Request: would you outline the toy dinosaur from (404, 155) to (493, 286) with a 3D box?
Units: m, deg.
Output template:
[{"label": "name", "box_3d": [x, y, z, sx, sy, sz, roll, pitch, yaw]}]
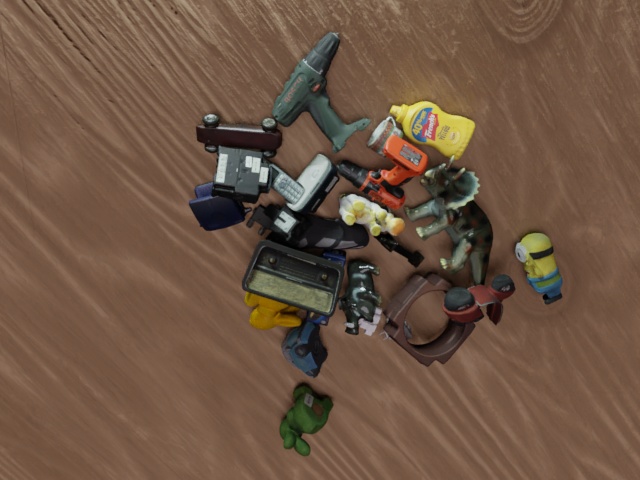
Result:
[{"label": "toy dinosaur", "box_3d": [0.345, -0.029, 1.299, 0.192, 0.131, 0.404, -35, 113, 14]}]

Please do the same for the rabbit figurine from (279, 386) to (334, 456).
[{"label": "rabbit figurine", "box_3d": [-0.052, 0.526, 1.518, 0.121, 0.159, 0.170, 28, 125, -19]}]

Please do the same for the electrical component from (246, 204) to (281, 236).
[{"label": "electrical component", "box_3d": [-0.141, -0.059, 1.350, 0.063, 0.021, 0.094, 34, 108, -10]}]

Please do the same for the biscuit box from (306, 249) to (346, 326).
[{"label": "biscuit box", "box_3d": [0.015, 0.119, 1.392, 0.063, 0.059, 0.202, 13, 111, -3]}]

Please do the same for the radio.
[{"label": "radio", "box_3d": [-0.061, 0.088, 1.286, 0.230, 0.073, 0.131, 19, 88, -10]}]

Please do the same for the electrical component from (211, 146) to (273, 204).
[{"label": "electrical component", "box_3d": [-0.178, -0.147, 1.241, 0.134, 0.058, 0.115, 10, 73, -10]}]

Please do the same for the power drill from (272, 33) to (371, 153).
[{"label": "power drill", "box_3d": [0.019, -0.315, 1.216, 0.207, 0.086, 0.232, 42, 108, -17]}]

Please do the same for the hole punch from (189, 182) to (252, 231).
[{"label": "hole punch", "box_3d": [-0.249, -0.078, 1.314, 0.142, 0.092, 0.115, -17, 113, 5]}]

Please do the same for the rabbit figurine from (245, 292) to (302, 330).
[{"label": "rabbit figurine", "box_3d": [-0.124, 0.169, 1.406, 0.162, 0.122, 0.173, 16, 125, -14]}]

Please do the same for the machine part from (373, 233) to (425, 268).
[{"label": "machine part", "box_3d": [0.196, 0.021, 1.344, 0.139, 0.084, 0.039, 30, 93, -19]}]

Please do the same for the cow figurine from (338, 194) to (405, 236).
[{"label": "cow figurine", "box_3d": [0.123, -0.061, 1.312, 0.167, 0.098, 0.068, 21, 107, -26]}]

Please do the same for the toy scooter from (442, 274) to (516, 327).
[{"label": "toy scooter", "box_3d": [0.391, 0.164, 1.312, 0.184, 0.075, 0.135, -19, 127, -2]}]

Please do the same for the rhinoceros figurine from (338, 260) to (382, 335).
[{"label": "rhinoceros figurine", "box_3d": [0.100, 0.145, 1.359, 0.112, 0.073, 0.190, 4, 85, 0]}]

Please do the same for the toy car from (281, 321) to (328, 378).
[{"label": "toy car", "box_3d": [-0.049, 0.291, 1.448, 0.103, 0.109, 0.161, -2, 125, 27]}]

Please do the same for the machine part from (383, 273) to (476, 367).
[{"label": "machine part", "box_3d": [0.277, 0.201, 1.371, 0.201, 0.087, 0.201, 41, 87, -16]}]

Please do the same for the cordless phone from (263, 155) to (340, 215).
[{"label": "cordless phone", "box_3d": [-0.059, -0.160, 1.284, 0.184, 0.088, 0.146, 38, 98, 14]}]

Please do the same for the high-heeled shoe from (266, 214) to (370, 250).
[{"label": "high-heeled shoe", "box_3d": [-0.003, -0.004, 1.360, 0.249, 0.086, 0.145, -10, 151, 29]}]

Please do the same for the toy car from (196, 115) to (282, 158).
[{"label": "toy car", "box_3d": [-0.189, -0.246, 1.264, 0.202, 0.053, 0.089, 5, 132, 2]}]

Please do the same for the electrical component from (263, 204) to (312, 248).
[{"label": "electrical component", "box_3d": [-0.085, -0.042, 1.305, 0.075, 0.119, 0.047, -56, 142, -4]}]

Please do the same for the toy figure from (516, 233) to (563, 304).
[{"label": "toy figure", "box_3d": [0.554, 0.068, 1.343, 0.089, 0.082, 0.180, -32, 100, -7]}]
